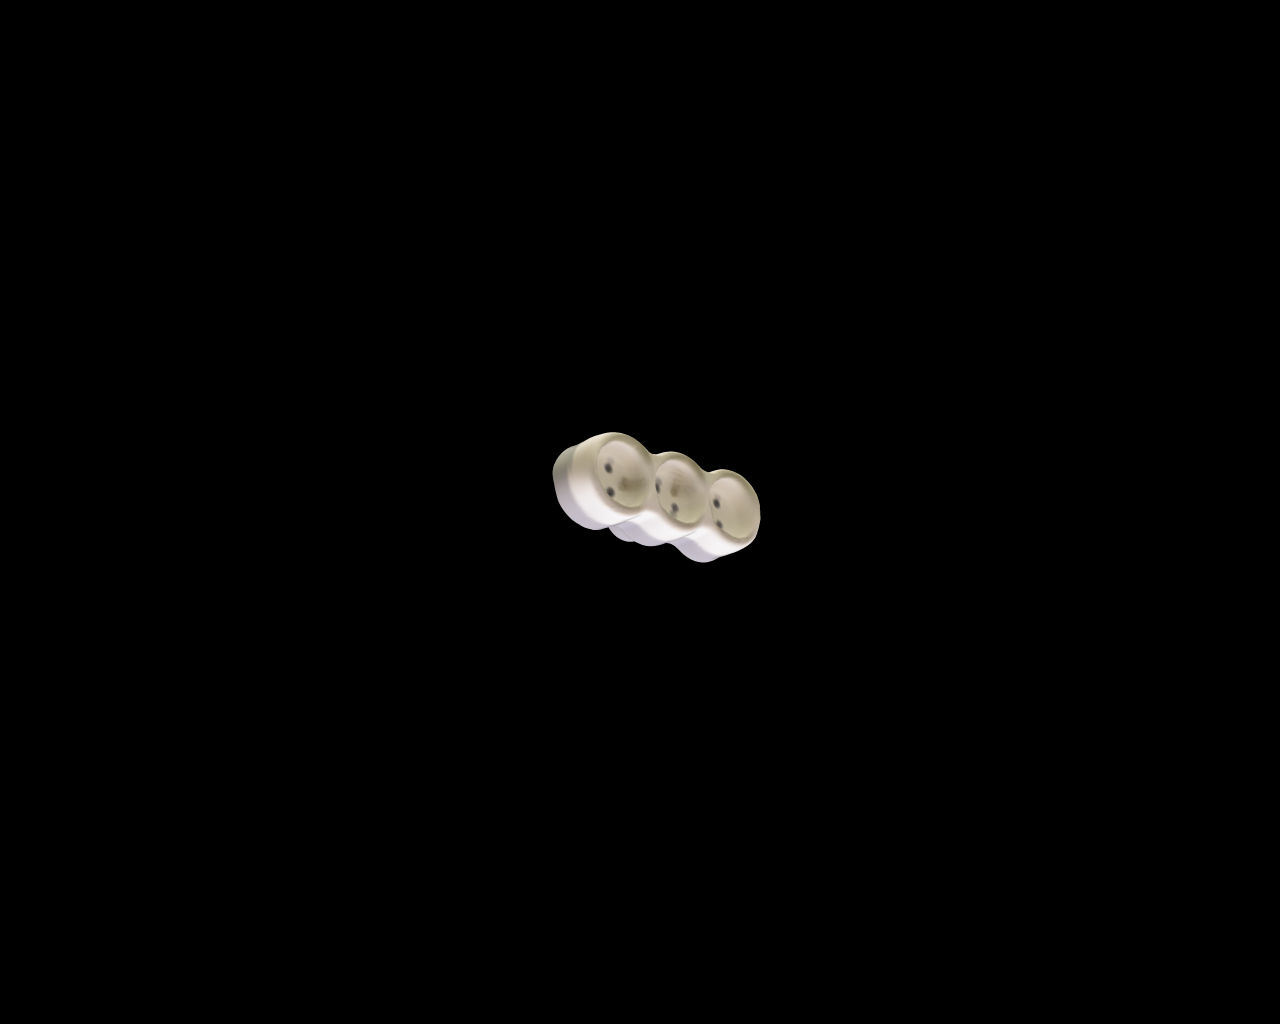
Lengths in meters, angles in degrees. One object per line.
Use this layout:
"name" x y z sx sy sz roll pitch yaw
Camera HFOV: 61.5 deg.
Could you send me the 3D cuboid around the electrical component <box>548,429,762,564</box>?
"electrical component" 0.001 -0.003 0.650 0.138 0.052 0.073 17 -27 -38
